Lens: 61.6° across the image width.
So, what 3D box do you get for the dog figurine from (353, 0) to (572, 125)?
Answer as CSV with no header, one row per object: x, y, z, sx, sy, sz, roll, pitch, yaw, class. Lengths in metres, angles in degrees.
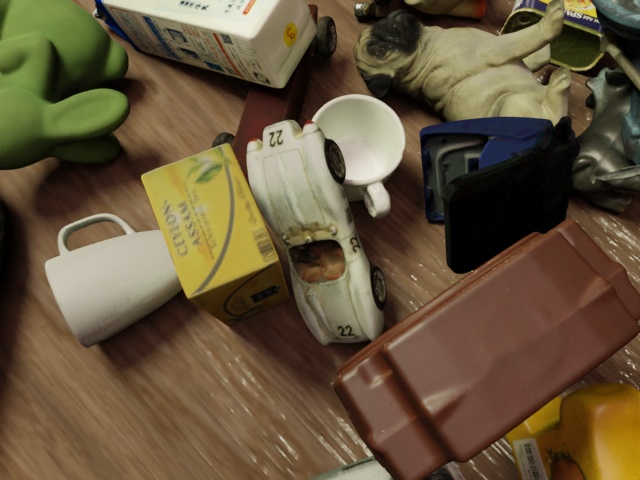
0.129,-0.135,0.520,0.191,0.121,0.172,-3,72,14,dog figurine

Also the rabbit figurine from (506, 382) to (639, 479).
0.257,0.184,0.412,0.173,0.121,0.162,0,55,-25,rabbit figurine

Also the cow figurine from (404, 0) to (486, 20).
0.114,-0.334,0.572,0.127,0.085,0.195,-2,79,-3,cow figurine

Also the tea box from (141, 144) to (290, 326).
-0.075,0.006,0.433,0.068,0.169,0.098,-22,75,-7,tea box

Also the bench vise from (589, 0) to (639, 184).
0.271,-0.173,0.392,0.129,0.240,0.224,2,56,14,bench vise

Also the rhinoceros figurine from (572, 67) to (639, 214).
0.304,-0.117,0.523,0.112,0.073,0.190,35,79,20,rhinoceros figurine

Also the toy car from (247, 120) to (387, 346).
-0.001,-0.001,0.451,0.074,0.056,0.201,-11,110,28,toy car

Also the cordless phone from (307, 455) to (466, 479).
0.050,0.213,0.371,0.147,0.184,0.088,-16,80,-5,cordless phone

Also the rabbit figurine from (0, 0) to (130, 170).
-0.261,-0.127,0.499,0.159,0.121,0.170,22,60,-16,rabbit figurine

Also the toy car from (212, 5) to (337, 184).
-0.041,-0.143,0.534,0.089,0.053,0.202,6,72,23,toy car

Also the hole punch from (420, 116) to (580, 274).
0.148,-0.047,0.466,0.116,0.142,0.092,-18,41,-3,hole punch

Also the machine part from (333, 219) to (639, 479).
0.109,0.080,0.397,0.201,0.201,0.087,-31,75,-8,machine part

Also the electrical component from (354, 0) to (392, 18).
0.055,-0.282,0.552,0.045,0.102,0.078,-15,55,-11,electrical component

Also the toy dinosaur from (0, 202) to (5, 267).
-0.360,-0.026,0.474,0.192,0.131,0.405,-38,84,-9,toy dinosaur

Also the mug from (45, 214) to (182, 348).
-0.177,0.026,0.480,0.107,0.080,0.109,-22,70,-18,mug
